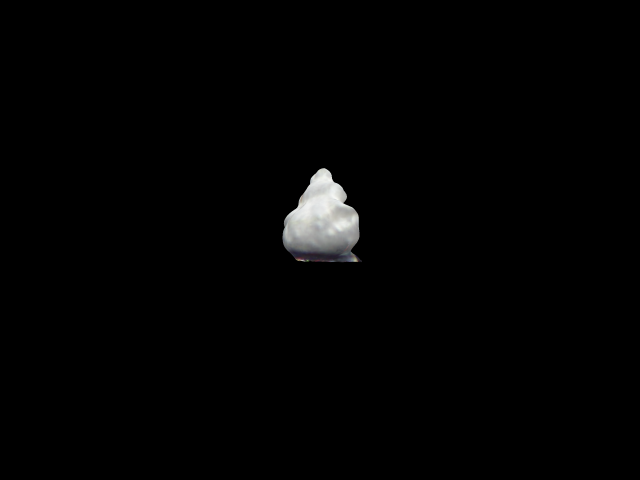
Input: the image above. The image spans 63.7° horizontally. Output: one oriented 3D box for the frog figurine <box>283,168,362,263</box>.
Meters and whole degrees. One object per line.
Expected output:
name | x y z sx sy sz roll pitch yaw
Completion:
frog figurine | 0.003 -0.043 0.850 0.123 0.160 0.137 3 -4 -43
